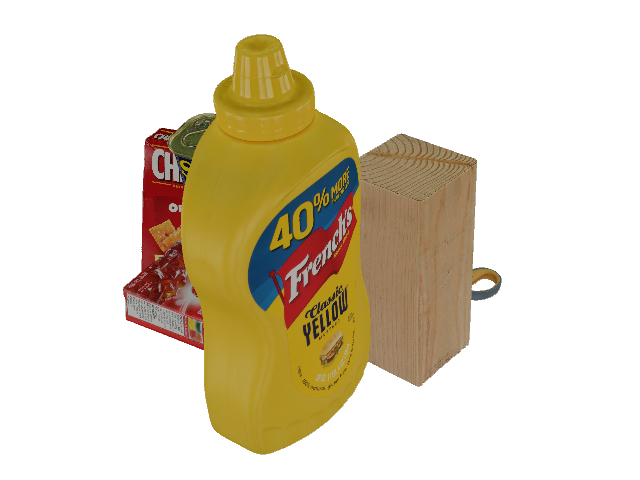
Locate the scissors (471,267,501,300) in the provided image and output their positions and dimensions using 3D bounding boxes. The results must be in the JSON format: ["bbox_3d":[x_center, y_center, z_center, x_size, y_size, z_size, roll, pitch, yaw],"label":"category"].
[{"bbox_3d":[0.126,0.053,1.245,0.201,0.016,0.096,-11,40,-35],"label":"scissors"}]

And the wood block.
[{"bbox_3d":[0.082,0.019,0.994,0.091,0.206,0.090,24,42,35],"label":"wood block"}]

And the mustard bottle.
[{"bbox_3d":[-0.018,-0.001,0.473,0.058,0.192,0.096,23,45,32],"label":"mustard bottle"}]

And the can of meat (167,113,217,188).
[{"bbox_3d":[-0.073,-0.052,0.910,0.102,0.084,0.057,18,49,28],"label":"can of meat"}]

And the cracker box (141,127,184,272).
[{"bbox_3d":[-0.165,-0.038,1.502,0.164,0.214,0.072,9,23,10],"label":"cracker box"}]

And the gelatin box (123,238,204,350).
[{"bbox_3d":[-0.073,0.029,0.694,0.073,0.030,0.089,19,38,22],"label":"gelatin box"}]
